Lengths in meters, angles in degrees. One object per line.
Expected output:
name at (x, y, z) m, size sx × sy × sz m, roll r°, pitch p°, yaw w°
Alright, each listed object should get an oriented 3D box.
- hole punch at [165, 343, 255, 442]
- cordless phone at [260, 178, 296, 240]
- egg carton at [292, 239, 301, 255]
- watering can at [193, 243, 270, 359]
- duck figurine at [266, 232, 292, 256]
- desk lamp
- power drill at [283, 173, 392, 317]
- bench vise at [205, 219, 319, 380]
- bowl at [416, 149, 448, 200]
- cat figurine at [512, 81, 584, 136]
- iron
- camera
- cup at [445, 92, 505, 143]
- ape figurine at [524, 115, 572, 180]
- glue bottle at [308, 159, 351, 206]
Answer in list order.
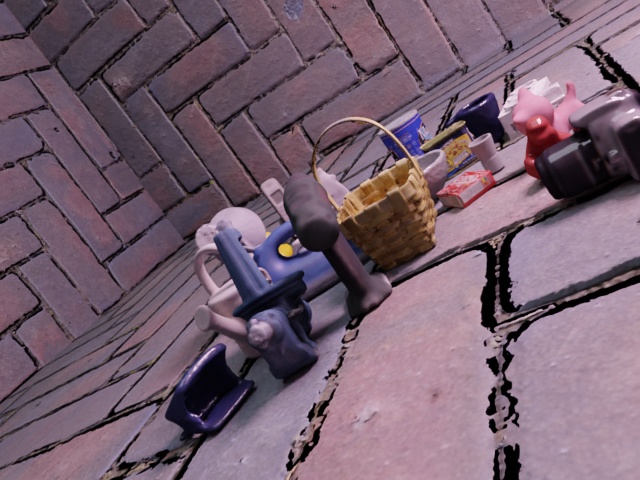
hole punch at (-0.167, 0.211, 0.802) m, size 0.101 × 0.091 × 0.109 m, roll -24°, pitch 16°, yaw 42°
cordless phone at (-0.060, -0.102, 1.520) m, size 0.148 × 0.185 × 0.094 m, roll -39°, pitch 13°, yaw -19°
egg carton at (0.011, 0.004, 1.188) m, size 0.107 × 0.069 × 0.150 m, roll -43°, pitch 14°, yaw -34°
watering can at (-0.135, 0.092, 0.933) m, size 0.101 × 0.194 × 0.173 m, roll -32°, pitch 12°, yaw 13°
duck figurine at (-0.120, 0.018, 1.454) m, size 0.077 × 0.086 × 0.104 m, roll -34°, pitch 12°, yaw 5°
desk lamp at (-0.154, 0.044, 1.126) m, size 0.118 × 0.214 × 0.203 m, roll -32°, pitch 12°, yaw 12°
power drill at (0.016, 0.001, 0.843) m, size 0.075 × 0.208 × 0.229 m, roll -34°, pitch 12°, yaw 4°
bench vise at (-0.077, 0.068, 0.803) m, size 0.121 × 0.220 × 0.207 m, roll -36°, pitch 12°, yaw -8°
bowl at (0.185, -0.101, 1.115) m, size 0.167 × 0.075 × 0.167 m, roll -33°, pitch 12°, yaw 8°
cat figurine at (0.363, -0.200, 0.911) m, size 0.128 × 0.118 × 0.067 m, roll -35°, pitch 12°, yaw -1°
iron at (-0.013, 0.011, 1.051) m, size 0.258 × 0.141 × 0.118 m, roll -33°, pitch 12°, yaw 10°
camera at (0.335, -0.119, 0.706) m, size 0.136 × 0.101 × 0.143 m, roll -29°, pitch 13°, yaw 26°
cup at (0.334, -0.241, 1.209) m, size 0.117 × 0.095 × 0.092 m, roll -32°, pitch 12°, yaw 15°
ape figurine at (0.324, -0.135, 0.823) m, size 0.077 × 0.092 × 0.076 m, roll -29°, pitch 13°, yaw 26°
glue bottle at (0.024, -0.126, 1.414) m, size 0.078 × 0.173 × 0.037 m, roll -36°, pitch 12°, yaw -8°
